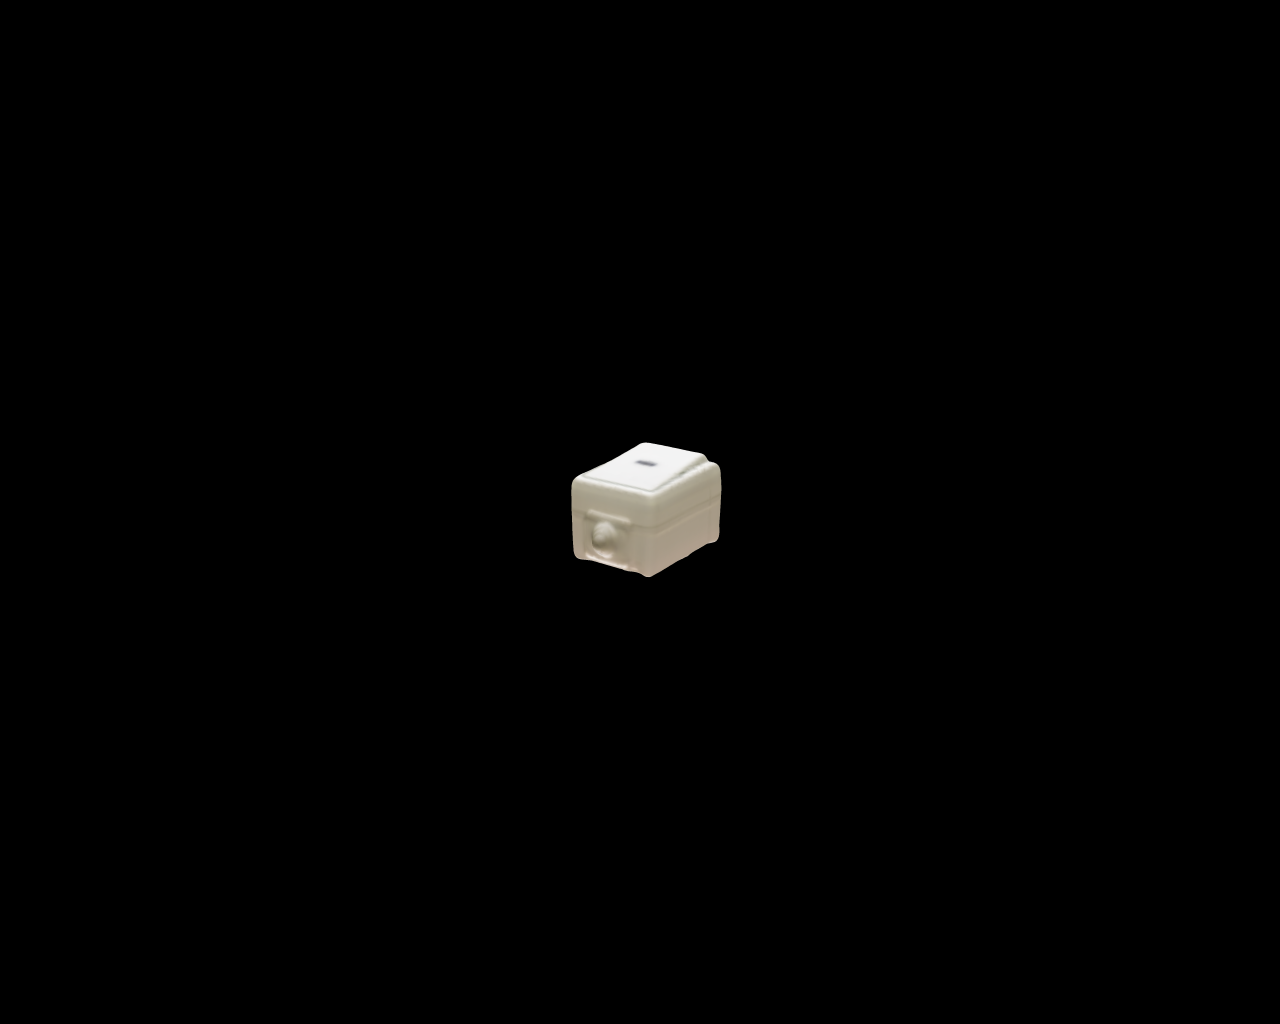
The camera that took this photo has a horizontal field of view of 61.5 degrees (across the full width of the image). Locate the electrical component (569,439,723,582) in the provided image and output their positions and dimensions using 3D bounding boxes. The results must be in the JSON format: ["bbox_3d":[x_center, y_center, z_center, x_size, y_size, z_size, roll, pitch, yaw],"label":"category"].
[{"bbox_3d":[0.001,-0.003,0.650,0.062,0.061,0.096,14,24,33],"label":"electrical component"}]
